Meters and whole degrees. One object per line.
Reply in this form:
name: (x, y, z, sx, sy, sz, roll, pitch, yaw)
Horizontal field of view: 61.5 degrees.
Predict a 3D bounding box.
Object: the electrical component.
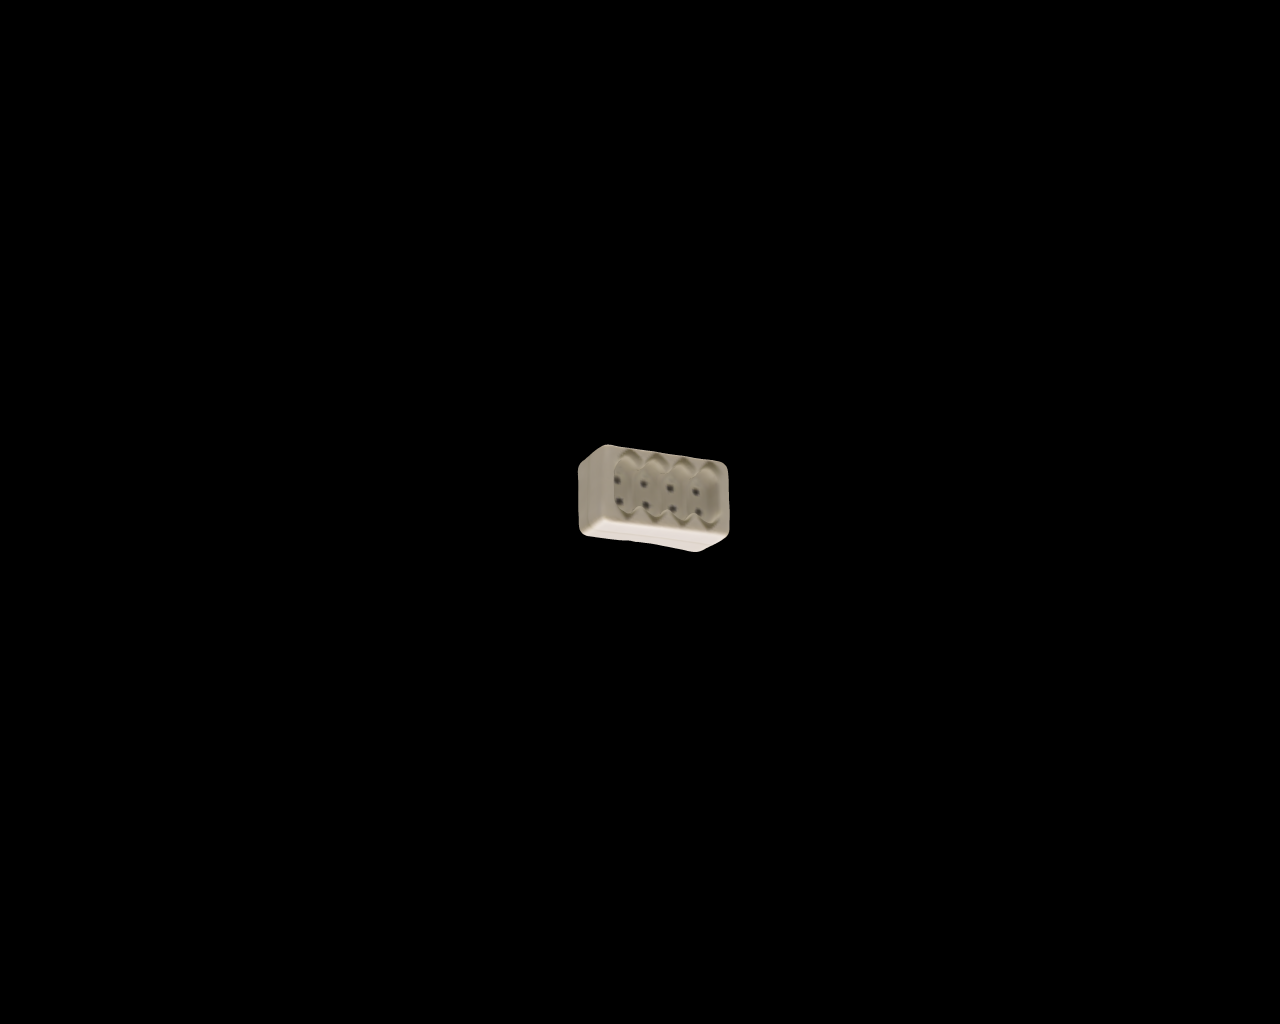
electrical component: (0.001, -0.003, 0.650, 0.083, 0.047, 0.075, 8, -19, -24)
